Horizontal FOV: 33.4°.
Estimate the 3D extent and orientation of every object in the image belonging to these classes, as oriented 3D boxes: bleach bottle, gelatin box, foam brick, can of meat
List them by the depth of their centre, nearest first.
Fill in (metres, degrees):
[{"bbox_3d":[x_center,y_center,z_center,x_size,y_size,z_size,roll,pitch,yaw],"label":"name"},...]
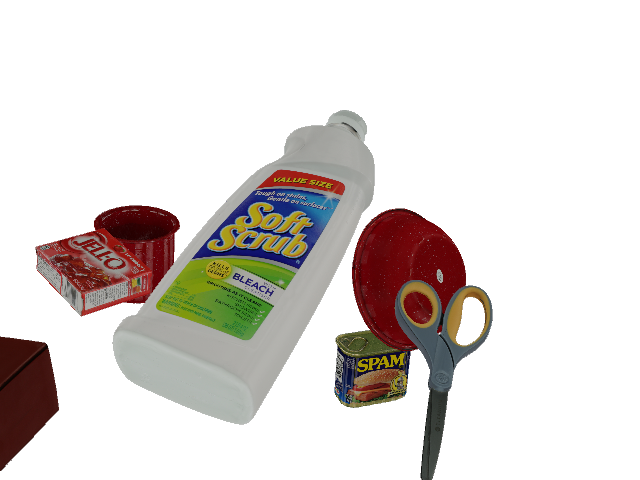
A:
[{"bbox_3d":[-0.210,0.102,0.670,0.053,0.051,0.078,6,29,21],"label":"foam brick"},{"bbox_3d":[-0.035,-0.001,0.728,0.103,0.250,0.068,20,-36,12],"label":"bleach bottle"},{"bbox_3d":[-0.209,0.027,0.982,0.073,0.030,0.089,-18,40,-36],"label":"gelatin box"},{"bbox_3d":[0.069,0.169,1.420,0.102,0.084,0.057,-6,25,-21],"label":"can of meat"}]

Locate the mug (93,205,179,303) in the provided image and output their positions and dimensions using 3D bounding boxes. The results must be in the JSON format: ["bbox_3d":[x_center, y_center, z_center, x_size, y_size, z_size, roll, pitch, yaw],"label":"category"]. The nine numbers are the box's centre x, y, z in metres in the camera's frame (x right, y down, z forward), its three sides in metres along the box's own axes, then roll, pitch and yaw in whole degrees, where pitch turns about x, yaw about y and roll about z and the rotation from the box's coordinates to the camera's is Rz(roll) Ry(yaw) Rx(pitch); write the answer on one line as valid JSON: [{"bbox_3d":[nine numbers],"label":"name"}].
[{"bbox_3d":[-0.212,0.012,1.190,0.093,0.081,0.117,-19,35,-39],"label":"mug"}]

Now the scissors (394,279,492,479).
[{"bbox_3d":[0.086,0.106,0.905,0.096,0.201,0.016,26,-38,10],"label":"scissors"}]

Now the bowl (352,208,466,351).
[{"bbox_3d":[0.111,0.041,1.184,0.161,0.162,0.055,0,-6,-42],"label":"bowl"}]
